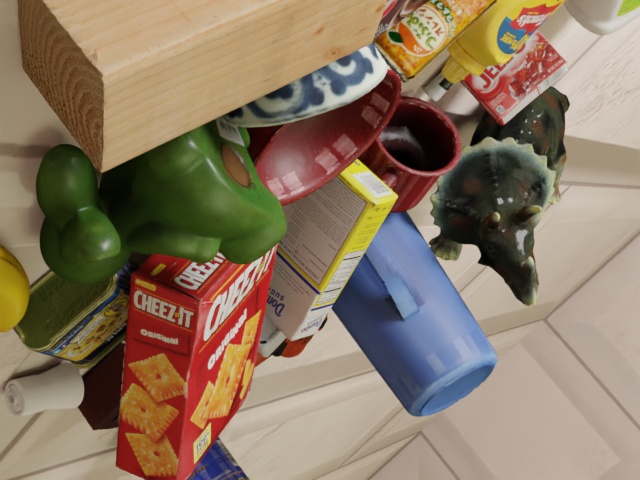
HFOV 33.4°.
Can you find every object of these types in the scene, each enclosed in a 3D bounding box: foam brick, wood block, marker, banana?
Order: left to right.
[{"bbox_3d":[-0.248,0.027,0.759,0.069,0.037,0.197,-22,161,6],"label":"banana"},{"bbox_3d":[-0.207,0.150,1.096,0.078,0.051,0.053,-43,162,11],"label":"foam brick"},{"bbox_3d":[-0.064,-0.137,0.632,0.205,0.091,0.090,-29,159,-26],"label":"wood block"},{"bbox_3d":[0.148,-0.184,1.039,0.121,0.020,0.020,-46,161,19],"label":"marker"}]

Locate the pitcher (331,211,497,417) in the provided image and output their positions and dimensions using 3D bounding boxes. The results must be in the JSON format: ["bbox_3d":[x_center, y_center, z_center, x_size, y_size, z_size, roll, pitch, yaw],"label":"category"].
[{"bbox_3d":[0.073,0.054,1.103,0.148,0.243,0.145,-9,146,-45],"label":"pitcher"}]

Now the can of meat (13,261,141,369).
[{"bbox_3d":[-0.195,0.056,0.889,0.102,0.057,0.084,-41,159,3],"label":"can of meat"}]

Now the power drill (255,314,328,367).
[{"bbox_3d":[-0.067,0.114,1.268,0.187,0.057,0.185,-27,157,-33],"label":"power drill"}]

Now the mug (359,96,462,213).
[{"bbox_3d":[0.075,-0.072,1.039,0.117,0.093,0.082,-60,-178,-36],"label":"mug"}]

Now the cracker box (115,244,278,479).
[{"bbox_3d":[-0.104,0.086,0.933,0.164,0.072,0.214,-52,159,-54],"label":"cracker box"}]

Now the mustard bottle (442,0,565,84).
[{"bbox_3d":[0.179,-0.216,0.961,0.192,0.058,0.096,-47,161,24],"label":"mustard bottle"}]

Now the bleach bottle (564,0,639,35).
[{"bbox_3d":[0.306,-0.305,0.992,0.102,0.068,0.251,-33,158,-18],"label":"bleach bottle"}]

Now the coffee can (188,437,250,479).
[{"bbox_3d":[-0.167,0.269,1.308,0.102,0.140,0.103,-35,161,-14],"label":"coffee can"}]

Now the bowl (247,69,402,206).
[{"bbox_3d":[-0.012,-0.098,0.878,0.162,0.055,0.162,-34,161,-14],"label":"bowl"}]

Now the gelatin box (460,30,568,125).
[{"bbox_3d":[0.190,-0.170,1.066,0.089,0.073,0.030,-40,161,6],"label":"gelatin box"}]

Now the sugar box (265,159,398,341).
[{"bbox_3d":[-0.007,0.001,1.018,0.048,0.093,0.176,-13,141,-49],"label":"sugar box"}]

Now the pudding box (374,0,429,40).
[{"bbox_3d":[0.059,-0.204,0.790,0.113,0.039,0.090,-38,162,-4],"label":"pudding box"}]
